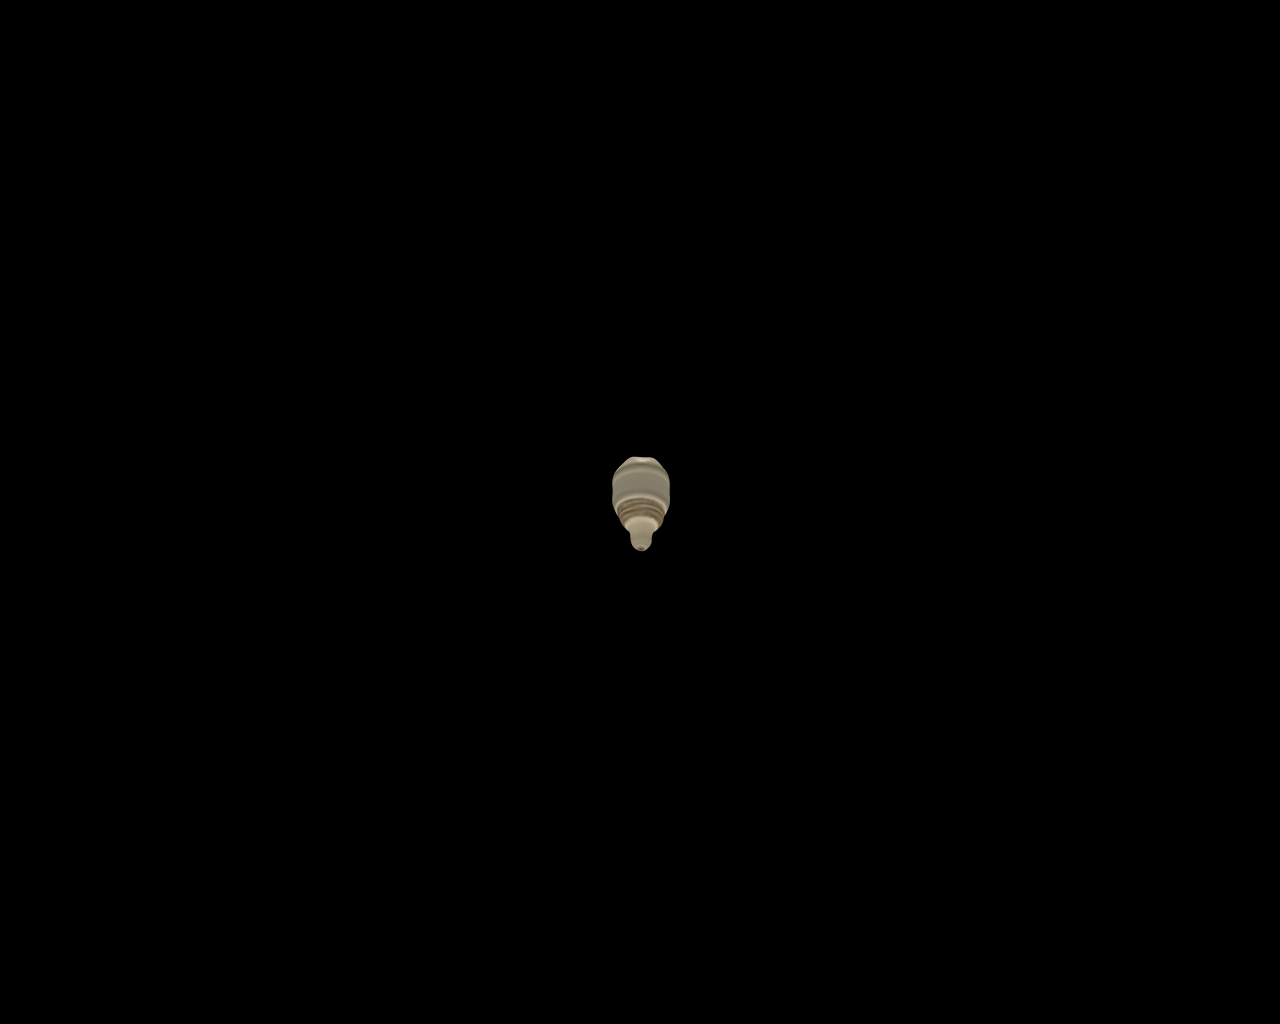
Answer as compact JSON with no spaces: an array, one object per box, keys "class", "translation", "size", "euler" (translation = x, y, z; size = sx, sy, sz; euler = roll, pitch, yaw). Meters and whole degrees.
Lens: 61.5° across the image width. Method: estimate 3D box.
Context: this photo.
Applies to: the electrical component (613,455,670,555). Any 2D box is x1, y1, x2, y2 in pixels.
[{"class":"electrical component","translation":[0.001,-0.003,0.650],"size":[0.035,0.061,0.035],"euler":[0,-35,0]}]
